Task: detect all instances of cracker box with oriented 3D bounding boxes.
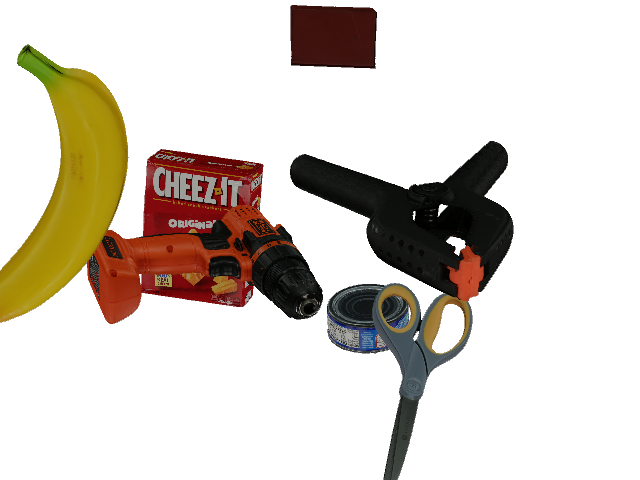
[{"bbox_3d":[-0.179,-0.016,1.595,0.164,0.214,0.072,9,19,8],"label":"cracker box"}]

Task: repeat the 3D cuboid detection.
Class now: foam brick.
[{"bbox_3d":[0.011,-0.185,0.968,0.078,0.051,0.053,2,16,-1],"label":"foam brick"}]

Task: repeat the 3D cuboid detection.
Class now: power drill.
[{"bbox_3d":[-0.107,0.028,0.960,0.187,0.057,0.185,-6,25,-23],"label":"power drill"}]

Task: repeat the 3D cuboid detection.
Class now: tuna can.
[{"bbox_3d":[0.049,0.079,1.103,0.086,0.034,0.086,-3,28,1],"label":"tuna can"}]

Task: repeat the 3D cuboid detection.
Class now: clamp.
[{"bbox_3d":[0.062,-0.020,0.722,0.164,0.036,0.210,-3,26,-1],"label":"clamp"}]

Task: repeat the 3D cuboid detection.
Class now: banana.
[{"bbox_3d":[-0.152,-0.025,0.620,0.069,0.198,0.037,11,35,-13],"label":"banana"}]

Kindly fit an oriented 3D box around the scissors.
[{"bbox_3d":[0.062,0.108,0.885,0.096,0.201,0.016,29,-37,11],"label":"scissors"}]
